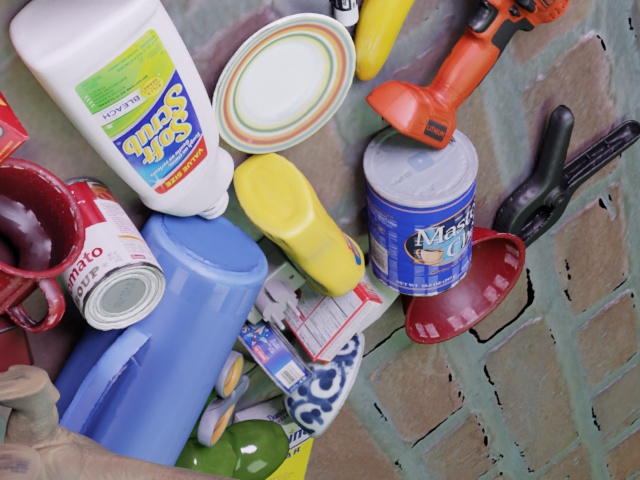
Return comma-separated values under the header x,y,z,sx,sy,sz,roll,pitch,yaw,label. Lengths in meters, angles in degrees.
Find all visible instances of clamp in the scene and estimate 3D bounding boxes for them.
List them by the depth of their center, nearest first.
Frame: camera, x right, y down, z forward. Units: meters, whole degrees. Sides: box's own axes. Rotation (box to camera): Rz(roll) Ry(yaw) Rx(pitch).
x,y,z,sx,sy,sz,roll,pitch,yaw,label
0.263,-0.060,1.182,0.164,0.036,0.210,-4,134,-41,clamp

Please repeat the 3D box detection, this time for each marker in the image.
x,y,z,sx,sy,sz,roll,pitch,yaw,label
0.016,-0.212,0.797,0.020,0.020,0.121,-28,144,-16,marker

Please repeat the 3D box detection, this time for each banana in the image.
x,y,z,sx,sy,sz,roll,pitch,yaw,label
0.077,-0.210,0.839,0.069,0.037,0.198,14,120,-50,banana

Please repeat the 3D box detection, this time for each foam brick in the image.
x,y,z,sx,sy,sz,roll,pitch,yaw,label
-0.257,0.063,0.806,0.051,0.078,0.053,-23,140,-22,foam brick

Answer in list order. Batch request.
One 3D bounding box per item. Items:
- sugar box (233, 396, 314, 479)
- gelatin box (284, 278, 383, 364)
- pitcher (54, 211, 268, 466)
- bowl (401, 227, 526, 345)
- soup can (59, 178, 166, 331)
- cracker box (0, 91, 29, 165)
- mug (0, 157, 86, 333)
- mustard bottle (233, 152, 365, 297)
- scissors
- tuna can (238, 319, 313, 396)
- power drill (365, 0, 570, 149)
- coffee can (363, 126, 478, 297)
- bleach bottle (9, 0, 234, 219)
x,y,z,sx,sy,sz,roll,pitch,yaw,label
-0.059,0.255,1.235,0.093,0.048,0.176,-17,141,-28,sugar box
0.009,0.067,1.060,0.089,0.073,0.030,-51,144,16,gelatin box
-0.145,0.097,0.899,0.144,0.149,0.243,16,116,-29,pitcher
0.145,0.039,1.170,0.162,0.055,0.162,-25,143,-20,bowl
-0.168,0.011,0.806,0.068,0.102,0.068,-24,143,-20,soup can
-0.304,-0.070,0.617,0.164,0.072,0.213,-43,145,4,cracker box
-0.217,0.012,0.744,0.082,0.117,0.093,-37,175,41,mug
-0.006,0.001,0.950,0.058,0.096,0.191,-40,146,-1,mustard bottle
-0.076,0.125,1.022,0.201,0.016,0.096,-57,162,-65,scissors
-0.045,0.110,1.048,0.034,0.086,0.086,-40,146,-3,tuna can
0.123,-0.169,0.886,0.188,0.057,0.184,-50,155,14,power drill
0.094,-0.028,1.004,0.102,0.103,0.140,-28,144,-16,coffee can
-0.118,-0.091,0.775,0.102,0.068,0.250,-36,148,-2,bleach bottle
